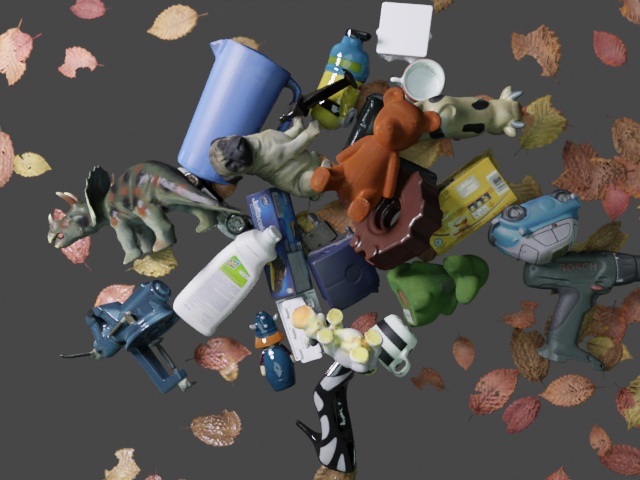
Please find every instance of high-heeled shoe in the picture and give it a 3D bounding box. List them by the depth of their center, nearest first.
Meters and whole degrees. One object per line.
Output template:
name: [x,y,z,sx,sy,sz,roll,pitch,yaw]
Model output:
high-heeled shoe: [0.054,0.317,1.003,0.145,0.086,0.248,34,108,12]

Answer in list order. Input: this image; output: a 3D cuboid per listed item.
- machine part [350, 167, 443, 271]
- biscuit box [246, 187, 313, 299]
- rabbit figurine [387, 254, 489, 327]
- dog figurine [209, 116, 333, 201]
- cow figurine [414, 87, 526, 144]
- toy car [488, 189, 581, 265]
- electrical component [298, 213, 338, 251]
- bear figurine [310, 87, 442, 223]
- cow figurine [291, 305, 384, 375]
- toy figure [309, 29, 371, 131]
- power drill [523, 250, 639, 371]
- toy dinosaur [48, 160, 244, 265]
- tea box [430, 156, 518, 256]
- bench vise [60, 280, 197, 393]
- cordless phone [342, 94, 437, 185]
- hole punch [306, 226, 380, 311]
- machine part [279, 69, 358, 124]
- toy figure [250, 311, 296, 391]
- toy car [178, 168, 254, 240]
machine part: [0.127,-0.038,0.916,0.056,0.180,0.179,30,99,-33]
biscuit box: [-0.076,0.004,1.005,0.063,0.059,0.202,-14,91,33]
rabbit figurine: [0.222,0.068,0.948,0.170,0.159,0.121,-25,81,-7]
dog figurine: [-0.088,-0.119,0.944,0.190,0.121,0.172,-25,106,-17]
cow figurine: [0.260,-0.212,0.919,0.195,0.127,0.085,-5,93,-25]
toy car: [0.378,-0.011,0.920,0.162,0.109,0.103,-20,60,1]
electrical component: [-0.002,-0.003,1.023,0.063,0.021,0.094,-42,89,8]
bear figurine: [0.094,-0.141,0.865,0.120,0.132,0.195,41,119,11]
cow figurine: [0.027,0.174,0.942,0.168,0.098,0.068,25,59,24]
toy figure: [0.039,-0.286,0.971,0.089,0.082,0.180,20,105,25]
power drill: [0.473,0.119,0.942,0.232,0.086,0.207,7,98,8]
toy dinosaur: [-0.313,-0.072,0.964,0.405,0.131,0.192,-19,102,28]
tea box: [0.248,-0.061,0.958,0.170,0.068,0.098,-35,98,9]
bench vise: [-0.339,0.203,1.030,0.223,0.129,0.241,-41,80,5]
cordless phone: [0.145,-0.169,0.975,0.184,0.089,0.146,25,96,-6]
hole punch: [0.044,0.059,0.978,0.116,0.092,0.142,-24,100,2]
machine part: [-0.004,-0.242,0.908,0.139,0.084,0.039,-25,106,19]
toy figure: [-0.092,0.211,1.031,0.058,0.064,0.154,-22,85,46]
toy car: [-0.198,-0.062,1.018,0.202,0.073,0.056,43,94,3]
